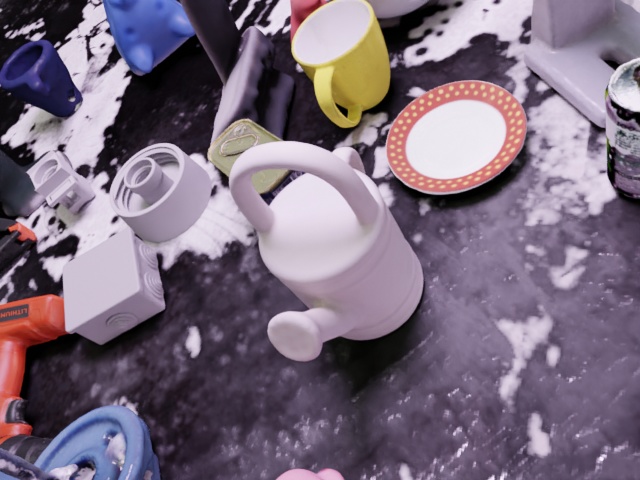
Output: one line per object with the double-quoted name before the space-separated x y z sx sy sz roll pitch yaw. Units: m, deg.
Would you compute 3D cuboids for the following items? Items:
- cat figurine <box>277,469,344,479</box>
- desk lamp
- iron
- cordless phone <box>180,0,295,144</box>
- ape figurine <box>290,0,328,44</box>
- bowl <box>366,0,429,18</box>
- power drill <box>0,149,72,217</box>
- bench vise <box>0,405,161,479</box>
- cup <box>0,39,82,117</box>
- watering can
"cat figurine" 0.016 0.185 0.351 0.127 0.118 0.067 14 68 33
"desk lamp" 0.208 -0.238 0.460 0.118 0.214 0.202 -32 51 5
"iron" -0.281 -0.347 0.820 0.118 0.142 0.257 -41 51 -2
"cordless phone" -0.109 -0.186 0.604 0.094 0.186 0.147 -10 56 21
"ape figurine" -0.006 -0.243 0.649 0.075 0.092 0.078 27 75 36
"bowl" 0.086 -0.311 0.657 0.167 0.075 0.167 -13 56 19
"power drill" -0.420 -0.131 0.710 0.230 0.209 0.075 -47 52 -7
"bench vise" -0.157 0.182 0.374 0.206 0.220 0.121 32 78 37
"cup" -0.387 -0.218 0.821 0.092 0.095 0.117 -41 51 -2
"watering can" 0.006 0.001 0.423 0.100 0.195 0.172 -22 53 13
